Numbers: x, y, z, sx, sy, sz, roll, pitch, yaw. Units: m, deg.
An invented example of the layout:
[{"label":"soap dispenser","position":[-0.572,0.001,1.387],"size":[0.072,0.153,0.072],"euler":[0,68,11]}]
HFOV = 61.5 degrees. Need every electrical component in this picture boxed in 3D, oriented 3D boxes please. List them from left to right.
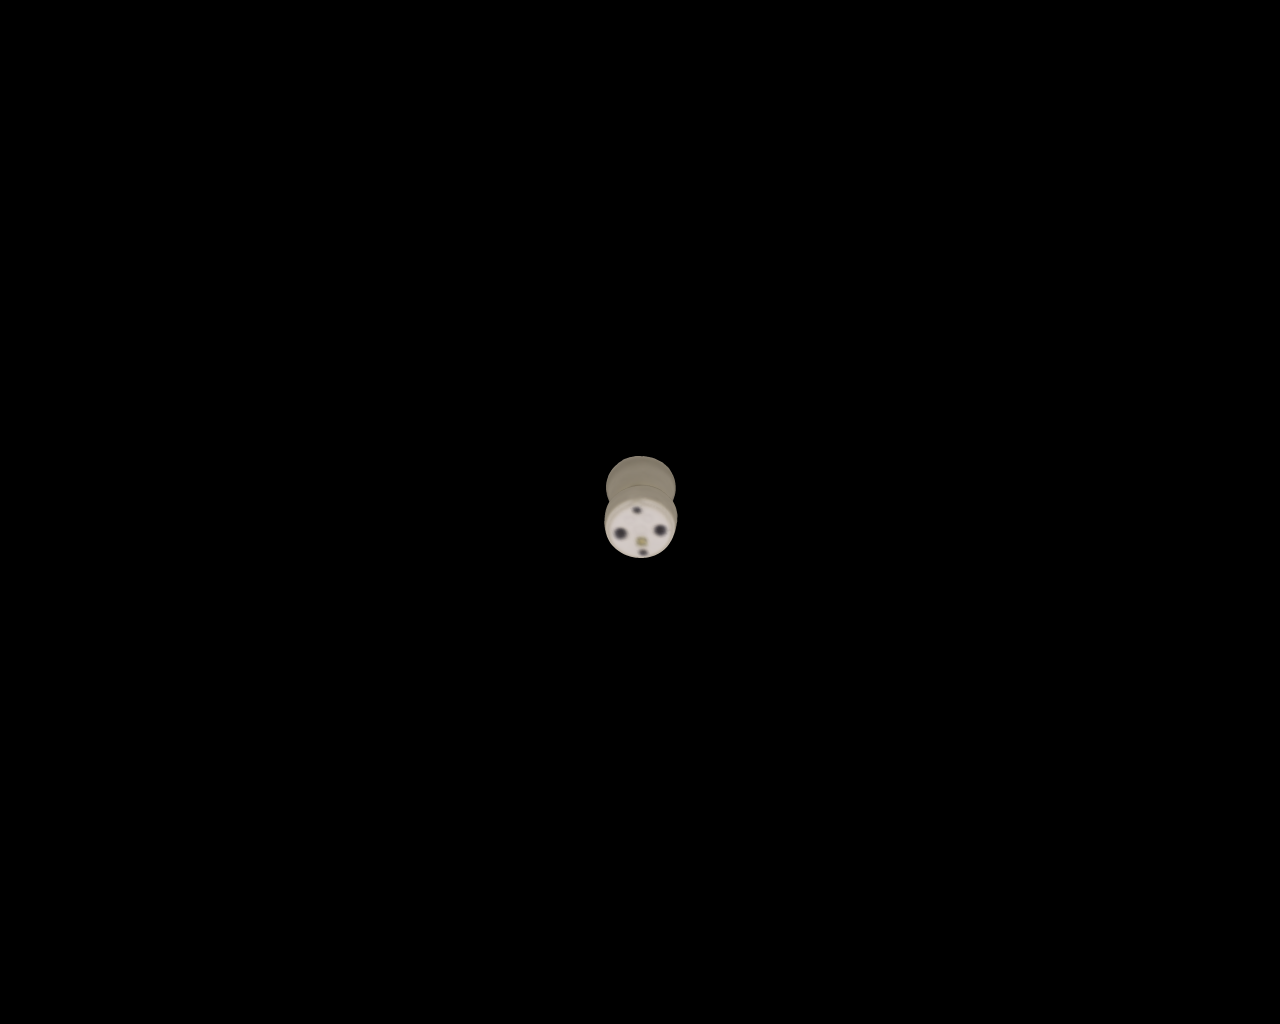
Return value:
[{"label":"electrical component","position":[0.001,-0.003,0.650],"size":[0.045,0.044,0.055],"euler":[0,31,0]}]
